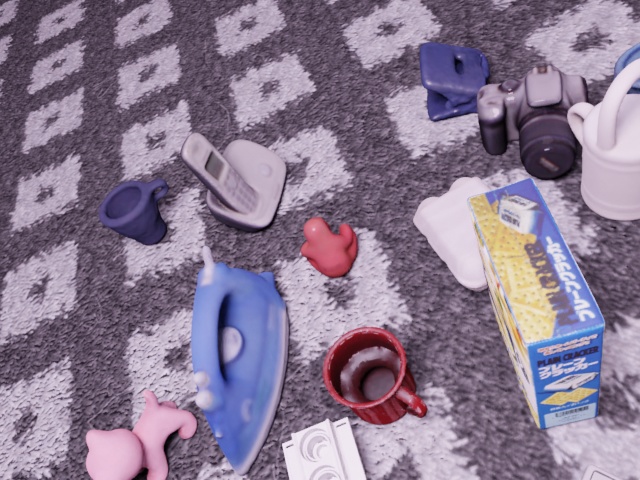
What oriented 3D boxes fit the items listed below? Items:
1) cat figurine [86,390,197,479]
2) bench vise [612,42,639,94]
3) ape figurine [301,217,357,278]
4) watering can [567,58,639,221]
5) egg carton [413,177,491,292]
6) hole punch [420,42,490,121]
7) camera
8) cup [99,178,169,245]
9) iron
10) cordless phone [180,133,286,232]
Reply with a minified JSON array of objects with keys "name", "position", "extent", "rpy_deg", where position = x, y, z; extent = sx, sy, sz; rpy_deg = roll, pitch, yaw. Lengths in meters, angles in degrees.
[{"name":"cat figurine","position":[-0.224,0.242,0.684],"extent":[0.067,0.118,0.128],"rpy_deg":[13,62,31]},{"name":"bench vise","position":[0.441,-0.215,0.656],"extent":[0.206,0.220,0.121],"rpy_deg":[30,72,37]},{"name":"ape figurine","position":[0.007,0.003,0.774],"extent":[0.077,0.092,0.076],"rpy_deg":[-13,52,15]},{"name":"watering can","position":[0.353,-0.114,0.638],"extent":[0.172,0.195,0.101],"rpy_deg":[20,66,34]},{"name":"egg carton","position":[0.191,-0.010,0.716],"extent":[0.107,0.070,0.150],"rpy_deg":[-32,49,0]},{"name":"hole punch","position":[0.206,-0.252,0.872],"extent":[0.101,0.091,0.108],"rpy_deg":[-8,53,18]},{"name":"camera","position":[0.282,-0.155,0.761],"extent":[0.142,0.101,0.137],"rpy_deg":[-4,55,21]},{"name":"cup","position":[-0.284,-0.043,0.935],"extent":[0.118,0.095,0.091],"rpy_deg":[-34,49,-3]},{"name":"iron","position":[-0.116,0.137,0.698],"extent":[0.118,0.142,0.258],"rpy_deg":[-14,52,14]},{"name":"cordless phone","position":[-0.131,-0.112,0.858],"extent":[0.094,0.186,0.147],"rpy_deg":[-3,55,22]}]
